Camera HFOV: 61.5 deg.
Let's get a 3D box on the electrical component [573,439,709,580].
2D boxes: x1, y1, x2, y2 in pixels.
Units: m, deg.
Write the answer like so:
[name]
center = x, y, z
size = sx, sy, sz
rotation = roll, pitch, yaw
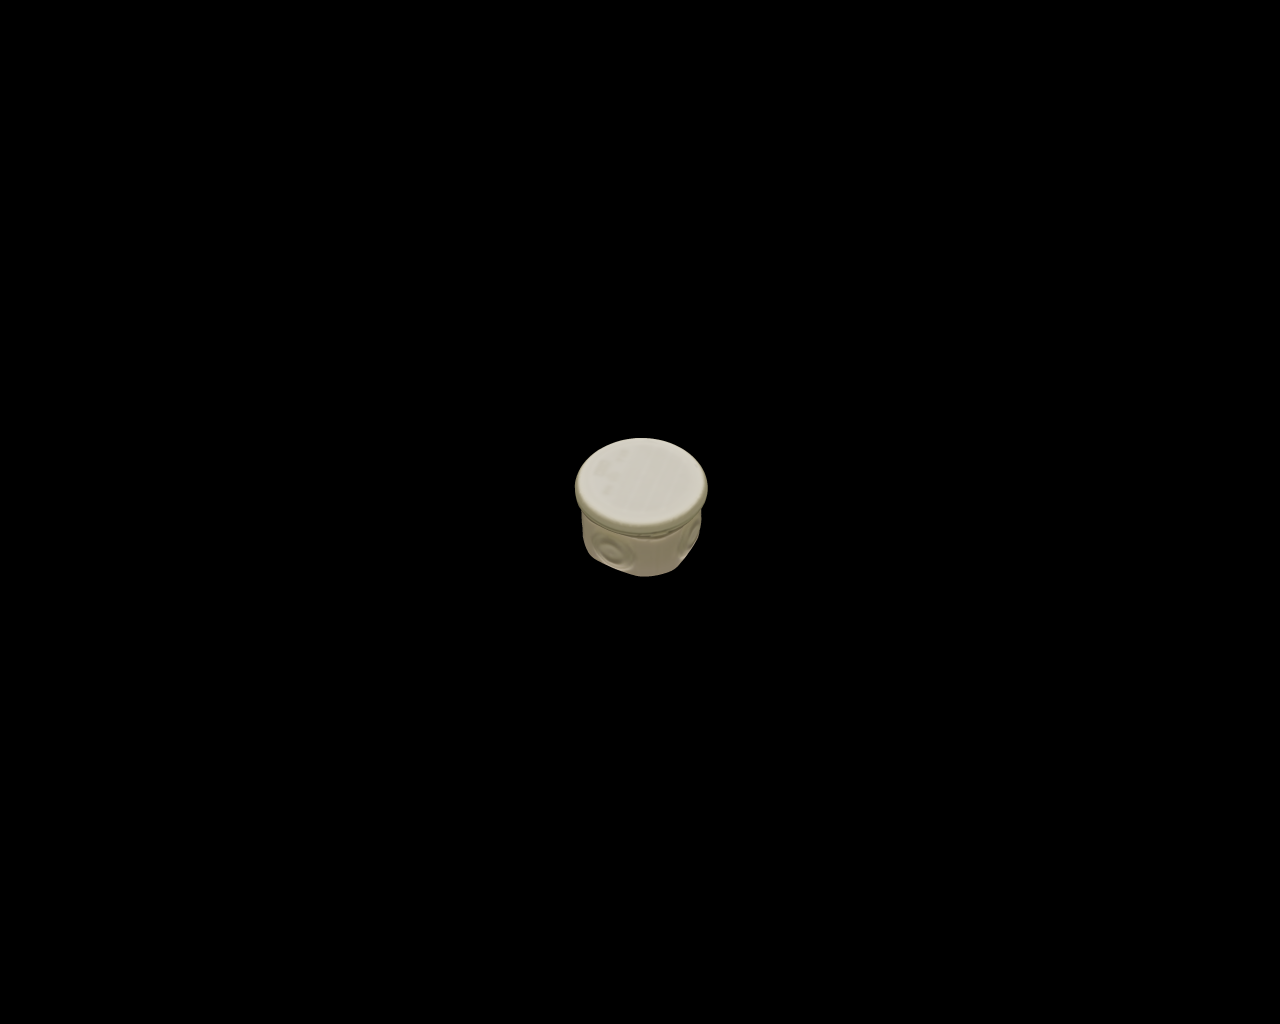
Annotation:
[electrical component]
center = 0.001, -0.003, 0.650
size = 0.080, 0.050, 0.080
rotation = 0, 45, 0
